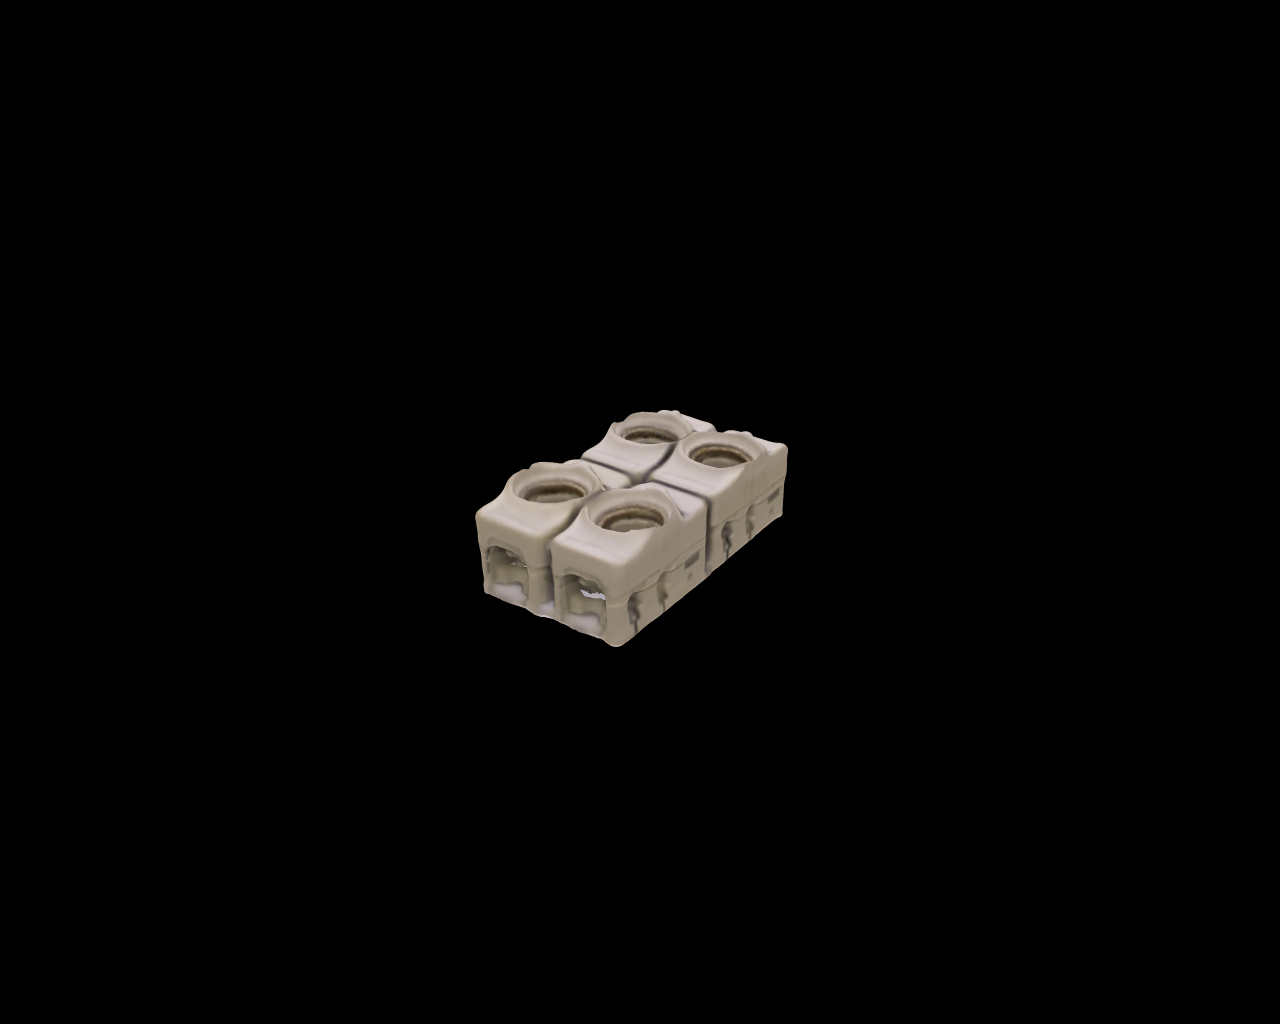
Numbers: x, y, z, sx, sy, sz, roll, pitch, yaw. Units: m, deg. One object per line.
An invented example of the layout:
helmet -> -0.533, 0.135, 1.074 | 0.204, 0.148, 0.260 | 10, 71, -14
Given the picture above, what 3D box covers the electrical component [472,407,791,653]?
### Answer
electrical component -> 0.001, -0.003, 0.650 | 0.105, 0.060, 0.186 | 20, 35, 31
